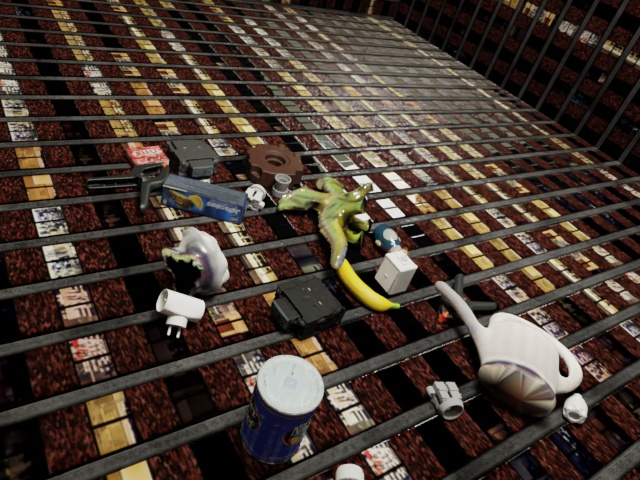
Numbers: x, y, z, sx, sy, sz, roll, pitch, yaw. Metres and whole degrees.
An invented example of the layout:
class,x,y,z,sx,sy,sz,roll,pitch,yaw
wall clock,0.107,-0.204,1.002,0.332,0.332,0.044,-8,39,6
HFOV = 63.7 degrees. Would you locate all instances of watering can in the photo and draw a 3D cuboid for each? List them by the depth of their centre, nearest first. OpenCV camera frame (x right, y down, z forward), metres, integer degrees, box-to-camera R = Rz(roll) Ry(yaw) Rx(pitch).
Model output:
class,x,y,z,sx,sy,sz,roll,pitch,yaw
watering can,0.379,0.225,1.079,0.349,0.101,0.229,27,37,10

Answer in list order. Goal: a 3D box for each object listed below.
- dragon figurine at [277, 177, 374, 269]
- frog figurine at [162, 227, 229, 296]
class,x,y,z,sx,sy,sz,roll,pitch,yaw
dragon figurine,0.004,-0.067,1.330,0.243,0.119,0.418,10,31,17
frog figurine,-0.235,0.034,1.056,0.137,0.121,0.162,54,27,-8
